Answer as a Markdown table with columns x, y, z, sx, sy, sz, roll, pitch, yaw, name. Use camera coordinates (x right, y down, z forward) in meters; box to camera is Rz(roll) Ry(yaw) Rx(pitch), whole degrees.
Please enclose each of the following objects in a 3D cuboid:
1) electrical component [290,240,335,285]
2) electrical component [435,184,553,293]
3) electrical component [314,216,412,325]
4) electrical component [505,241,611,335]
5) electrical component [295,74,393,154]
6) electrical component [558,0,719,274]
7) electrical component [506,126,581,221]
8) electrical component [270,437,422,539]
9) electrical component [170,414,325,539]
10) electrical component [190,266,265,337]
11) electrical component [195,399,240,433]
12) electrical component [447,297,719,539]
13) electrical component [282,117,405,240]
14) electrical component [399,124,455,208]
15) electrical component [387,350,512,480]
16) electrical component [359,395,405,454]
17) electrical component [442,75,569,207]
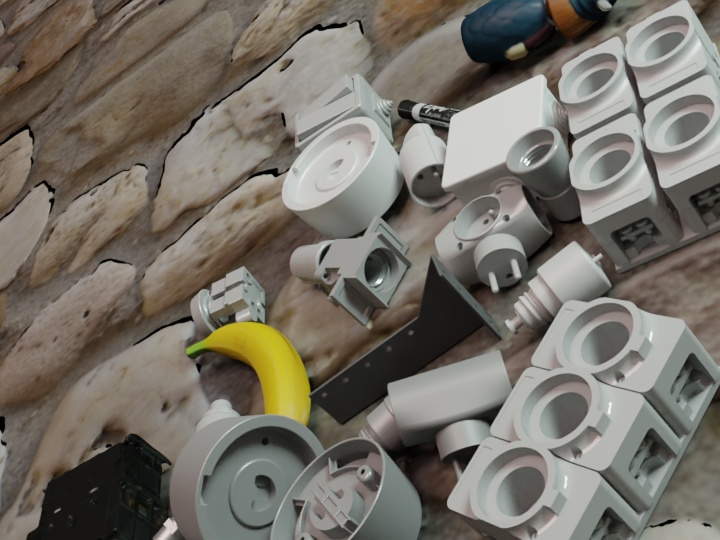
| x | y | z | sx | sy | sz | roll | pitch | yaw | name |
| --- | --- | --- | --- | --- | --- | --- | --- | --- | --- |
| -0.034 | -0.005 | 0.931 | 0.046 | 0.040 | 0.040 | -1 | 52 | 54 | electrical component |
| 0.100 | -0.014 | 0.787 | 0.077 | 0.044 | 0.079 | -32 | 36 | 19 | electrical component |
| 0.000 | 0.000 | 0.884 | 0.064 | 0.042 | 0.081 | 1 | 54 | 50 | electrical component |
| 0.132 | 0.015 | 0.723 | 0.078 | 0.040 | 0.040 | -39 | 33 | 9 | electrical component |
| -0.013 | -0.143 | 1.039 | 0.096 | 0.061 | 0.061 | -31 | 35 | 21 | electrical component |
| 0.204 | -0.101 | 0.753 | 0.105 | 0.060 | 0.186 | -26 | 37 | 26 | electrical component |
| 0.141 | -0.067 | 0.780 | 0.044 | 0.065 | 0.044 | -29 | 36 | 24 | electrical component |
| -0.011 | 0.158 | 0.697 | 0.099 | 0.064 | 0.099 | -25 | 41 | 24 | electrical component |
| -0.080 | 0.153 | 0.748 | 0.060 | 0.108 | 0.108 | -4 | 50 | 53 | electrical component |
| -0.120 | 0.033 | 0.977 | 0.055 | 0.048 | 0.066 | -25 | 37 | 16 | electrical component |
| -0.111 | 0.130 | 0.861 | 0.043 | 0.043 | 0.062 | -35 | 32 | 15 | electrical component |
| 0.128 | 0.095 | 0.619 | 0.089 | 0.061 | 0.150 | 11 | 61 | 52 | electrical component |
| -0.009 | -0.076 | 0.962 | 0.108 | 0.060 | 0.108 | -29 | 36 | 23 | electrical component |
| 0.056 | -0.093 | 0.923 | 0.043 | 0.043 | 0.081 | -35 | 34 | 15 | electrical component |
| 0.065 | 0.100 | 0.694 | 0.077 | 0.044 | 0.079 | -17 | 65 | 5 | electrical component |
| 0.016 | 0.114 | 0.747 | 0.061 | 0.035 | 0.035 | -43 | 33 | 6 | electrical component |
| 0.118 | -0.095 | 0.853 | 0.100 | 0.048 | 0.099 | -22 | 39 | 32 | electrical component |
